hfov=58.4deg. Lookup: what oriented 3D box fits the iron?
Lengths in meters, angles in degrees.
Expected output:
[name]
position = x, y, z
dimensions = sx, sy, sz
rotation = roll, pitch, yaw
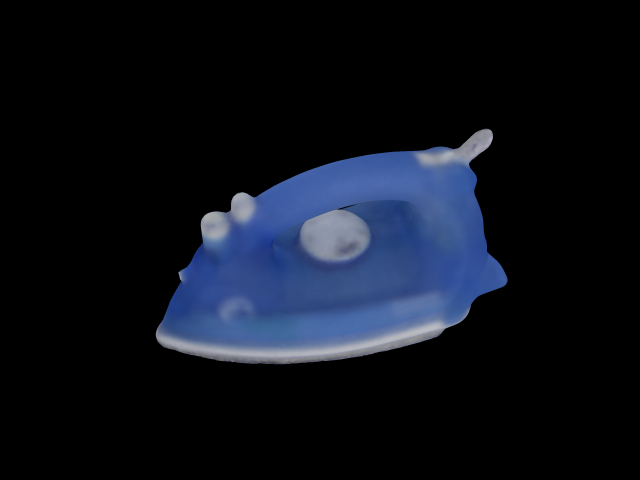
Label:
[iron]
position = 0.004, 0.001, 0.400
dimensions = 0.258, 0.141, 0.118
rotation = -13, 47, -12
